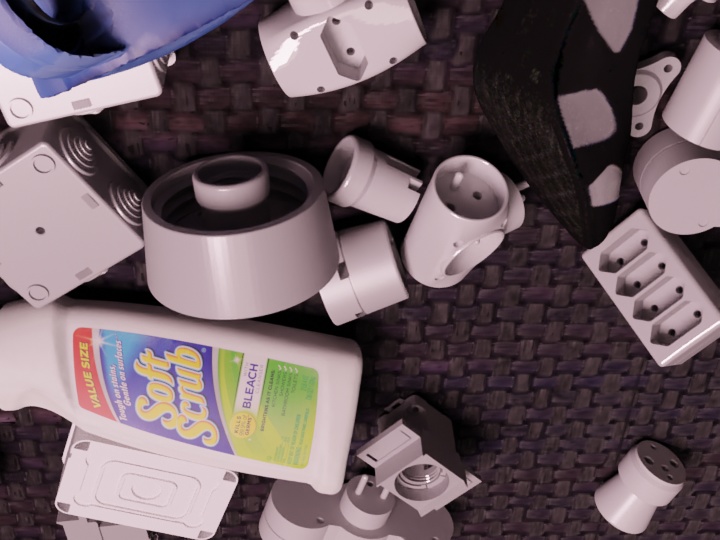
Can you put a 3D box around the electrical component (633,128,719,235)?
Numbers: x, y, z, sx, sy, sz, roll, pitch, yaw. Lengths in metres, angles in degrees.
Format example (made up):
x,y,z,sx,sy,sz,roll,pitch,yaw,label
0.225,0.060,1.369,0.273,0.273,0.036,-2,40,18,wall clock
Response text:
x,y,z,sx,sy,sz,roll,pitch,yaw,label
0.232,-0.041,0.611,0.138,0.073,0.052,2,127,-4,electrical component

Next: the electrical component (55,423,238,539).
x,y,z,sx,sy,sz,roll,pitch,yaw,label
-0.143,0.129,0.733,0.113,0.057,0.078,15,125,-14,electrical component

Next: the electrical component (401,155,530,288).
x,y,z,sx,sy,sz,roll,pitch,yaw,label
0.068,-0.033,0.622,0.079,0.044,0.077,-25,159,-24,electrical component

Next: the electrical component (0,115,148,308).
x,y,z,sx,sy,sz,roll,pitch,yaw,label
-0.177,-0.035,0.610,0.100,0.048,0.099,-28,124,18,electrical component

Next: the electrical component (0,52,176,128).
x,y,z,sx,sy,sz,roll,pitch,yaw,label
-0.149,-0.125,0.541,0.100,0.048,0.099,-11,126,5,electrical component

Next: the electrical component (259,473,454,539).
x,y,z,sx,sy,sz,roll,pitch,yaw,label
0.003,0.174,0.778,0.138,0.052,0.073,12,126,-12,electrical component

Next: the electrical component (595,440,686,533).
x,y,z,sx,sy,sz,roll,pitch,yaw,label
0.204,0.157,0.781,0.045,0.045,0.055,18,124,-16,electrical component

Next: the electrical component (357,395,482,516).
x,y,z,sx,sy,sz,roll,pitch,yaw,label
0.040,0.124,0.735,0.042,0.063,0.081,-38,121,22,electrical component

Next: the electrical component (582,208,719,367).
x,y,z,sx,sy,sz,roll,pitch,yaw,label
0.189,0.011,0.655,0.047,0.083,0.076,-42,157,25,electrical component

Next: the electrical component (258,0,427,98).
x,y,z,sx,sy,sz,roll,pitch,yaw,label
-0.016,-0.136,0.544,0.077,0.043,0.079,-20,126,12,electrical component

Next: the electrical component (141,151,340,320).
x,y,z,sx,sy,sz,roll,pitch,yaw,label
-0.067,-0.028,0.588,0.108,0.108,0.060,-4,122,0,electrical component

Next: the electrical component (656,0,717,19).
x,y,z,sx,sy,sz,roll,pitch,yaw,label
0.175,-0.155,0.540,0.048,0.048,0.062,27,128,-22,electrical component

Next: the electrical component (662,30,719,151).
x,y,z,sx,sy,sz,roll,pitch,yaw,label
0.200,-0.109,0.576,0.043,0.043,0.081,12,126,-12,electrical component

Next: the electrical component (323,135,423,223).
x,y,z,sx,sy,sz,roll,pitch,yaw,label
0.007,-0.051,0.614,0.046,0.040,0.040,21,124,-24,electrical component

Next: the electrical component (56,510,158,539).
x,y,z,sx,sy,sz,roll,pitch,yaw,label
-0.181,0.177,0.778,0.064,0.042,0.081,-6,128,-3,electrical component

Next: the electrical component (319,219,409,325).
x,y,z,sx,sy,sz,roll,pitch,yaw,label
0.000,0.000,0.644,0.047,0.055,0.055,-18,126,6,electrical component
